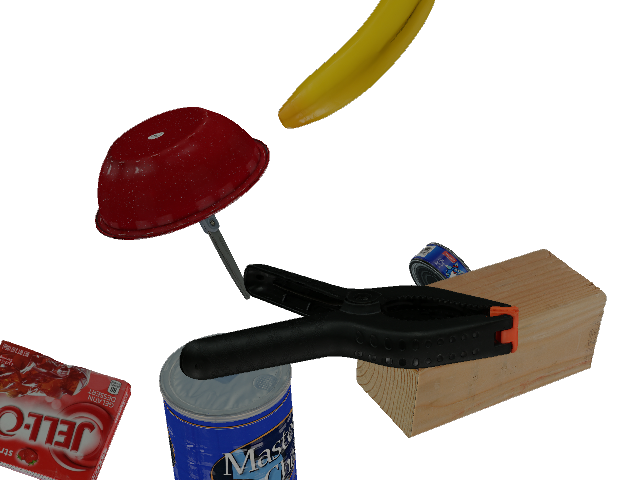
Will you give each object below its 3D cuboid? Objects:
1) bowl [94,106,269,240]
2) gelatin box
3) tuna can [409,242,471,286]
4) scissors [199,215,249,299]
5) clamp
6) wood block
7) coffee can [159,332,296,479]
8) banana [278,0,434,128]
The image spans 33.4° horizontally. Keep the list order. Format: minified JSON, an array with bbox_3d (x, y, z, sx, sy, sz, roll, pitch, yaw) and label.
[{"bbox_3d":[-0.127,-0.067,0.903,0.162,0.055,0.162,-18,28,10],"label":"bowl"},{"bbox_3d":[-0.176,0.113,0.682,0.089,0.073,0.030,19,-23,-1],"label":"gelatin box"},{"bbox_3d":[0.147,0.046,1.289,0.033,0.086,0.086,-40,15,-19],"label":"tuna can"},{"bbox_3d":[-0.123,-0.035,1.241,0.016,0.201,0.096,-25,18,43],"label":"scissors"},{"bbox_3d":[0.024,0.050,0.712,0.210,0.036,0.164,-1,19,5],"label":"clamp"},{"bbox_3d":[0.145,0.088,0.965,0.205,0.090,0.091,-15,36,-26],"label":"wood block"},{"bbox_3d":[-0.071,0.160,0.862,0.103,0.140,0.103,-2,32,1],"label":"coffee can"},{"bbox_3d":[0.040,-0.157,0.802,0.070,0.197,0.037,4,-35,45],"label":"banana"}]
